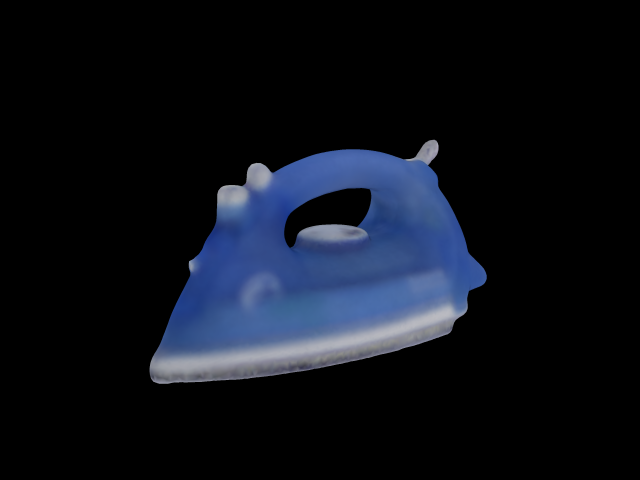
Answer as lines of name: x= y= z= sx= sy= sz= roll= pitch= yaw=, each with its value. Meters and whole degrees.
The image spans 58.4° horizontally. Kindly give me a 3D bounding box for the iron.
iron: x=0.004 y=0.001 z=0.400 sx=0.259 sy=0.141 sz=0.118 roll=-8 pitch=13 yaw=-39
